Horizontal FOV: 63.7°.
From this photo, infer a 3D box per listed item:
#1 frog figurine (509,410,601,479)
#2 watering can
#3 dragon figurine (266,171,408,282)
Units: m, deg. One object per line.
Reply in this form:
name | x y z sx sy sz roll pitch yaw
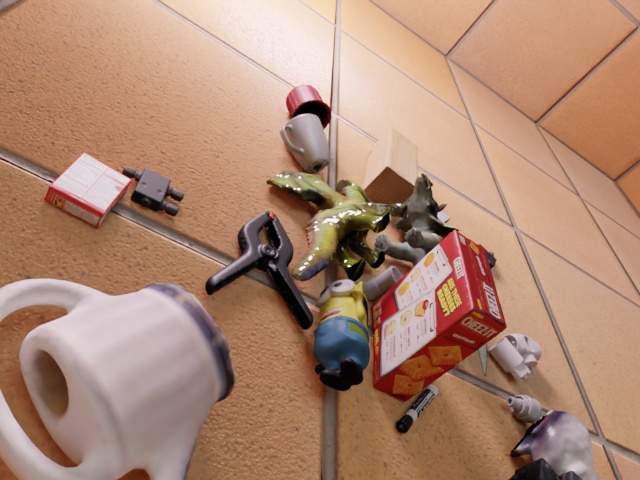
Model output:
frog figurine | 0.404 0.362 0.820 0.161 0.122 0.137 44 12 24
watering can | -0.167 0.164 0.482 0.350 0.102 0.227 49 33 13
dragon figurine | 0.003 -0.046 0.918 0.245 0.120 0.413 33 25 25
